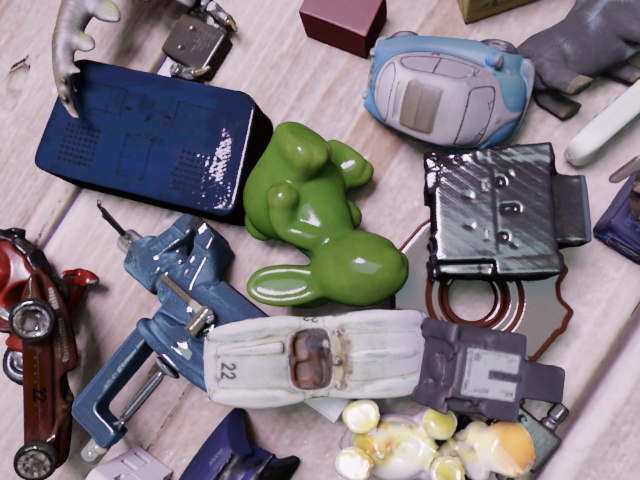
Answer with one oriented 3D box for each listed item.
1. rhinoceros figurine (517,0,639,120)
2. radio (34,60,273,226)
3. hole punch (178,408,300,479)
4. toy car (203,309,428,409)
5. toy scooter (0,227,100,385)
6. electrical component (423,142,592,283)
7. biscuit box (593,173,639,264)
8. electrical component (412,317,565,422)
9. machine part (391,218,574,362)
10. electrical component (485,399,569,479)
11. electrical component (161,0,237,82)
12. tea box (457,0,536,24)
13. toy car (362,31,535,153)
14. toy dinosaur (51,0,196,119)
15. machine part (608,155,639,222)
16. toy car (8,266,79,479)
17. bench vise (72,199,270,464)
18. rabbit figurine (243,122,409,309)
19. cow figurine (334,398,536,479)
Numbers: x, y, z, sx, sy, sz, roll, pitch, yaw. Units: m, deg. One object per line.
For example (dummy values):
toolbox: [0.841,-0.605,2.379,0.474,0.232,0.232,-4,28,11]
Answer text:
rhinoceros figurine: [0.275,-0.203,0.515,0.190,0.073,0.112,-35,68,6]
radio: [-0.173,-0.104,0.577,0.230,0.073,0.131,14,85,10]
hole punch: [-0.095,0.228,0.506,0.092,0.115,0.142,39,91,20]
toy car: [0.003,0.099,0.457,0.202,0.056,0.073,-3,83,-8]
toy scooter: [-0.317,0.051,0.582,0.135,0.075,0.184,-42,82,3]
electrical component: [0.158,-0.022,0.464,0.134,0.058,0.115,-4,82,8]
biscuit box: [0.336,-0.073,0.488,0.059,0.063,0.202,37,91,11]
electrical component: [0.141,0.108,0.446,0.119,0.048,0.074,9,85,-22]
machine part: [0.144,0.054,0.511,0.179,0.056,0.179,-1,82,10]
electrical component: [0.187,0.180,0.505,0.063,0.021,0.094,38,92,12]
electrical component: [-0.133,-0.219,0.596,0.078,0.045,0.102,37,90,10]
tea box: [0.215,-0.298,0.533,0.170,0.068,0.098,-15,81,9]
toy car: [0.111,-0.135,0.500,0.162,0.103,0.109,20,121,13]
toy dinosaur: [-0.191,-0.350,0.579,0.199,0.105,0.471,25,81,10]
machine part: [0.339,-0.021,0.417,0.243,0.079,0.079,18,87,-11]
toy car: [-0.260,0.127,0.515,0.053,0.089,0.202,3,100,-14]
bench vise: [-0.160,0.098,0.525,0.224,0.129,0.240,38,82,8]
rabbit figurine: [-0.001,-0.001,0.496,0.159,0.121,0.170,-46,62,12]
cow figurine: [0.099,0.189,0.484,0.167,0.098,0.068,3,66,6]
